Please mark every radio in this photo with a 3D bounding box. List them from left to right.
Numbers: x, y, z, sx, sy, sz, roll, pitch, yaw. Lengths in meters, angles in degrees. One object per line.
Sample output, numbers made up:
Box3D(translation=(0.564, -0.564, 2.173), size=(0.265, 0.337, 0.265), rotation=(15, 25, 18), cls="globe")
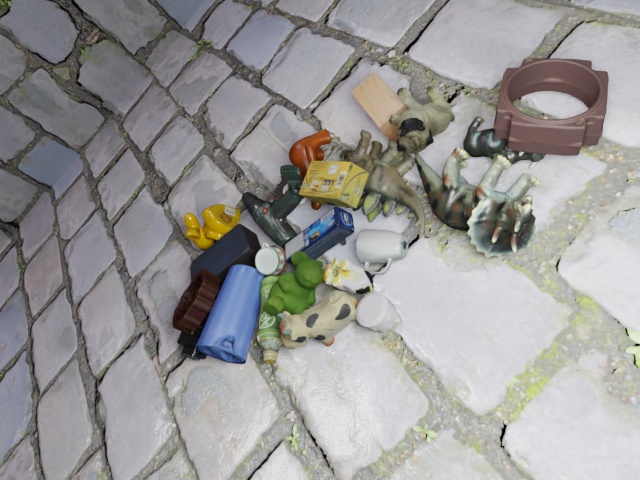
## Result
Box3D(translation=(-0.280, 0.065, 1.586), size=(0.229, 0.073, 0.131), rotation=(-37, 43, 15), cls="radio")

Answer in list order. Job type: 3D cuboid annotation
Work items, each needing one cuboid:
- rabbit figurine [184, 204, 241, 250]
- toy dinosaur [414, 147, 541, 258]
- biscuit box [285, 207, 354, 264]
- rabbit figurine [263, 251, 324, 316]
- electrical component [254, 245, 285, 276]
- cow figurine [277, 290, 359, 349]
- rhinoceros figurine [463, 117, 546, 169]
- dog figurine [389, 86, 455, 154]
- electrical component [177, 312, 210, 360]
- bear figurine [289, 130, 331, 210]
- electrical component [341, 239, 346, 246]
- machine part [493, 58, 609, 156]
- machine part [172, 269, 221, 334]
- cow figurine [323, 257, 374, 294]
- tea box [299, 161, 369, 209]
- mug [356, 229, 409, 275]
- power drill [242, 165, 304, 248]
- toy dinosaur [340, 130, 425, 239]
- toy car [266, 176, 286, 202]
Box3D(translation=(-0.343, -0.025, 1.666), size=(0.173, 0.162, 0.122), rotation=(-41, 52, 39), cls="rabbit figurine")
Box3D(translation=(0.308, -0.083, 1.129), size=(0.405, 0.131, 0.192), rotation=(24, 85, 56), cls="toy dinosaur")
Box3D(translation=(-0.003, -0.004, 1.355), size=(0.203, 0.062, 0.059), rotation=(-35, 48, 35), cls="biscuit box")
Box3D(translation=(-0.037, 0.104, 1.294), size=(0.170, 0.121, 0.159), rotation=(-50, 15, 41), cls="rabbit figurine")
Box3D(translation=(-0.128, 0.055, 1.471), size=(0.119, 0.047, 0.075), rotation=(-21, 51, 30), cls="electrical component")
Box3D(translation=(-0.008, 0.184, 1.215), size=(0.195, 0.127, 0.086), rotation=(-36, 41, 15), cls="cow figurine")
Box3D(translation=(0.395, -0.208, 1.162), size=(0.191, 0.073, 0.112), rotation=(20, 75, 47), cls="rhinoceros figurine")
Box3D(translation=(0.255, -0.262, 1.261), size=(0.172, 0.121, 0.191), rotation=(-4, 43, -3), cls="dog figurine")
Box3D(translation=(-0.336, 0.268, 1.506), size=(0.115, 0.058, 0.134), rotation=(-2, 61, 44), cls="electrical component")
Box3D(translation=(-0.003, -0.193, 1.499), size=(0.132, 0.120, 0.196), rotation=(-21, 67, -25), cls="bear figurine")
Box3D(translation=(0.037, -0.013, 1.389), size=(0.063, 0.021, 0.094), rotation=(-37, 44, 17), cls="electrical component")
Box3D(translation=(0.461, -0.272, 1.076), size=(0.202, 0.087, 0.201), rotation=(10, 59, 19), cls="machine part")
Box3D(translation=(-0.336, 0.167, 1.458), size=(0.179, 0.056, 0.179), rotation=(-46, 23, 27), cls="machine part")
Box3D(translation=(0.066, 0.087, 1.244), size=(0.068, 0.098, 0.167), rotation=(-67, 13, -6), cls="cow figurine")
Box3D(translation=(0.032, -0.138, 1.327), size=(0.170, 0.068, 0.098), rotation=(16, 83, 55), cls="tea box")
Box3D(translation=(0.143, 0.025, 1.226), size=(0.107, 0.080, 0.109), rotation=(-5, 63, 33), cls="mug")
Box3D(translation=(-0.119, -0.107, 1.476), size=(0.207, 0.086, 0.232), rotation=(-51, 62, 29), cls="power drill")
Box3D(translation=(0.147, -0.145, 1.327), size=(0.198, 0.105, 0.472), rotation=(-57, 32, 6), cls="toy dinosaur")
Box3D(translation=(-0.126, -0.127, 1.595), size=(0.202, 0.053, 0.089), rotation=(-51, 44, 1), cls="toy car")
